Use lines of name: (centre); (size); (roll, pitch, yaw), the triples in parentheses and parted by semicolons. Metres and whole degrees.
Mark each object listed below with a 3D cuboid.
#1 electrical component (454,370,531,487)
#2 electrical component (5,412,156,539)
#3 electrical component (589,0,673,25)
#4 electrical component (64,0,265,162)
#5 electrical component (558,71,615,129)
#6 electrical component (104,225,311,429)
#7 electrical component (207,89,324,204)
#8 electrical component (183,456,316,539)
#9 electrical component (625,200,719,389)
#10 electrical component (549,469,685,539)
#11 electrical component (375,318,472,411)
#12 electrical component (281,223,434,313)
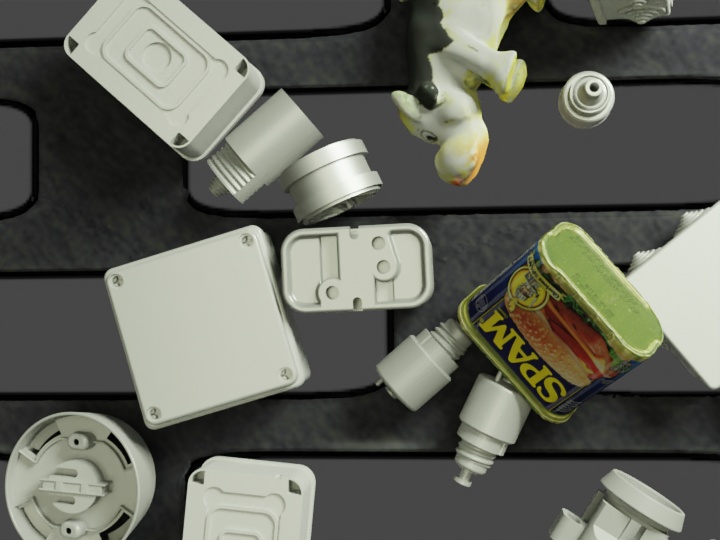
electrical component: (0.083, 0.104, 0.703); (0.040, 0.040, 0.078); (25, 93, 6)
electrical component: (-0.185, 0.142, 0.714); (0.099, 0.064, 0.099); (0, 88, 5)
electrical component: (0.171, -0.210, 0.678); (0.048, 0.100, 0.099); (0, 88, 18)
electrical component: (-0.129, -0.136, 0.723); (0.113, 0.057, 0.078); (41, 91, 6)
electrical component: (0.147, -0.112, 0.694); (0.035, 0.061, 0.035); (0, 88, 5)
electrical component: (-0.100, 0.038, 0.714); (0.109, 0.056, 0.108); (-17, 87, 4)
electrical component: (-0.069, -0.079, 0.722); (0.081, 0.043, 0.043); (-41, 85, 3)
electrical component: (-0.074, 0.183, 0.706); (0.078, 0.057, 0.113); (5, 88, 5)
electrical component: (0.226, 0.015, 0.689); (0.100, 0.048, 0.099); (-40, 85, 3)
electrical component: (0.169, 0.165, 0.685); (0.078, 0.058, 0.057); (31, 94, 6)
electrical component: (0.046, 0.058, 0.708); (0.078, 0.040, 0.040); (-42, 85, 2)
electrical component: (0.000, 0.000, 0.705); (0.095, 0.059, 0.053); (-3, 88, 5)
